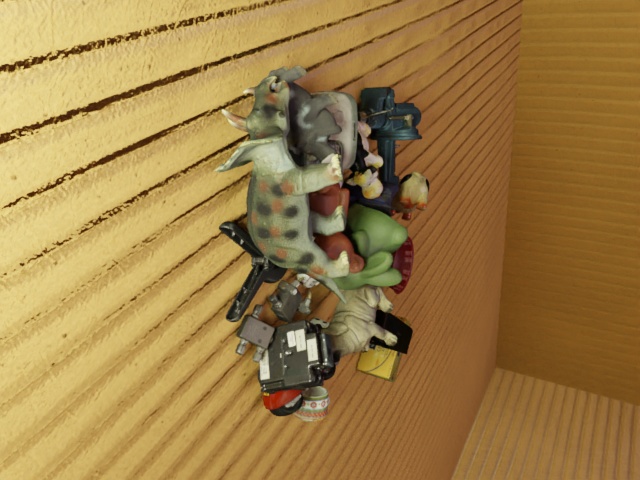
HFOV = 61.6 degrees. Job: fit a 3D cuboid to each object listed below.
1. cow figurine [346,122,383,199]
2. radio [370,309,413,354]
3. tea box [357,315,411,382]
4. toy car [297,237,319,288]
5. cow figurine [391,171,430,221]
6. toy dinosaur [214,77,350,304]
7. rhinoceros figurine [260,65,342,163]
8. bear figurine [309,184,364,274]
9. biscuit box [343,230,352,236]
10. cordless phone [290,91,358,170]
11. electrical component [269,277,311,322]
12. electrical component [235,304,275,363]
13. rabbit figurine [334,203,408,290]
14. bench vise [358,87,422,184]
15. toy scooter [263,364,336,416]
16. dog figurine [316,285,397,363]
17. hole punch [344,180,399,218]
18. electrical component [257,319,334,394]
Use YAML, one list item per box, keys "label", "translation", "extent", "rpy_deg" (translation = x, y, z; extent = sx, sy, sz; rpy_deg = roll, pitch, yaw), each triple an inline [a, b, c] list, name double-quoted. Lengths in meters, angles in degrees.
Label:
- label: "cow figurine"
  translation: [0.077, -0.166, 1.096]
  extent: [0.098, 0.068, 0.167]
  rpy_deg: [7, 60, -57]
- label: "radio"
  translation: [0.138, 0.219, 1.332]
  extent: [0.229, 0.131, 0.073]
  rpy_deg: [41, 64, -58]
- label: "tea box"
  translation: [0.175, 0.288, 1.461]
  extent: [0.068, 0.098, 0.169]
  rpy_deg: [47, 57, -59]
- label: "toy car"
  translation: [-0.002, -0.003, 1.078]
  extent: [0.073, 0.056, 0.201]
  rpy_deg: [20, 82, -62]
- label: "cow figurine"
  translation: [0.215, -0.118, 1.355]
  extent: [0.195, 0.085, 0.127]
  rpy_deg: [132, -24, -75]
- label: "toy dinosaur"
  translation: [-0.052, -0.040, 0.853]
  extent: [0.131, 0.192, 0.404]
  rpy_deg: [-85, 171, -59]
- label: "rhinoceros figurine"
  translation: [-0.026, -0.199, 0.889]
  extent: [0.190, 0.073, 0.112]
  rpy_deg: [44, 78, -32]
- label: "bear figurine"
  translation: [0.000, -0.021, 0.977]
  extent: [0.132, 0.120, 0.195]
  rpy_deg: [-8, 88, -68]
- label: "biscuit box"
  translation: [0.077, 0.010, 1.222]
  extent: [0.202, 0.063, 0.059]
  rpy_deg: [-22, 119, -57]
- label: "cordless phone"
  translation: [-0.021, -0.193, 0.971]
  extent: [0.184, 0.089, 0.146]
  rpy_deg: [-15, 114, -39]
- label: "electrical component"
  translation: [-0.054, 0.115, 1.035]
  extent: [0.078, 0.045, 0.102]
  rpy_deg: [-61, 147, -33]
- label: "electrical component"
  translation: [-0.111, 0.162, 0.941]
  extent: [0.063, 0.021, 0.094]
  rpy_deg: [31, 67, -25]
- label: "rabbit figurine"
  translation: [0.094, 0.037, 1.070]
  extent: [0.170, 0.159, 0.121]
  rpy_deg: [-52, 138, -14]
- label: "bench vise"
  translation: [0.156, -0.225, 1.233]
  extent: [0.223, 0.129, 0.240]
  rpy_deg: [-20, 113, -55]
- label: "toy scooter"
  translation: [-0.052, 0.245, 1.052]
  extent: [0.184, 0.075, 0.135]
  rpy_deg: [-32, 106, -40]
- label: "dog figurine"
  translation: [0.047, 0.155, 1.065]
  extent: [0.190, 0.121, 0.172]
  rpy_deg: [6, 57, -46]
- label: "hole punch"
  translation: [0.112, -0.101, 1.185]
  extent: [0.115, 0.142, 0.092]
  rpy_deg: [46, 60, -73]
- label: "electrical component"
  translation: [-0.044, 0.208, 0.960]
  extent: [0.058, 0.134, 0.115]
  rpy_deg: [38, 42, -60]
